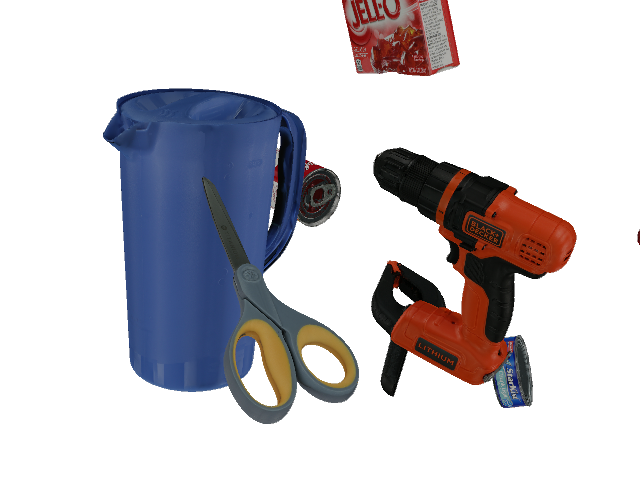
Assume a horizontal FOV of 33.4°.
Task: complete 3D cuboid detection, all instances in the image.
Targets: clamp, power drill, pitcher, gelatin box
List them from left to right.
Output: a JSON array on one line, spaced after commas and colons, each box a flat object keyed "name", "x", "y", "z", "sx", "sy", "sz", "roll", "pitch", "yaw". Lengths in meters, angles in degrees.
[{"name": "pitcher", "x": -0.096, "y": -0.003, "z": 0.903, "sx": 0.149, "sy": 0.243, "sz": 0.145, "roll": 5, "pitch": 20, "yaw": 4}, {"name": "gelatin box", "x": 0.050, "y": -0.150, "z": 0.715, "sx": 0.030, "sy": 0.073, "sz": 0.089, "roll": -23, "pitch": 20, "yaw": -27}, {"name": "clamp", "x": 0.111, "y": 0.089, "z": 1.115, "sx": 0.120, "sy": 0.171, "sz": 0.039, "roll": 2, "pitch": -44, "yaw": -12}, {"name": "power drill", "x": 0.115, "y": 0.024, "z": 0.931, "sx": 0.185, "sy": 0.188, "sz": 0.057, "roll": 29, "pitch": 43, "yaw": 23}]

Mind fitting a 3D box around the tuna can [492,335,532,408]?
[{"name": "tuna can", "x": 0.230, "y": 0.158, "z": 1.286, "sx": 0.034, "sy": 0.086, "sz": 0.086, "roll": -10, "pitch": -3, "yaw": 19}]

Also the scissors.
[{"name": "scissors", "x": -0.029, "y": 0.035, "z": 0.706, "sx": 0.096, "sy": 0.202, "sz": 0.016, "roll": 9, "pitch": -45, "yaw": -18}]

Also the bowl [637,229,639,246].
[{"name": "bowl", "x": 0.421, "y": 0.026, "z": 1.146, "sx": 0.162, "sy": 0.055, "sz": 0.162, "roll": -1, "pitch": 25, "yaw": 0}]

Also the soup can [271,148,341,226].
[{"name": "soup can", "x": -0.035, "y": -0.063, "z": 1.215, "sx": 0.068, "sy": 0.068, "sz": 0.102, "roll": 0, "pitch": 19, "yaw": -44}]
